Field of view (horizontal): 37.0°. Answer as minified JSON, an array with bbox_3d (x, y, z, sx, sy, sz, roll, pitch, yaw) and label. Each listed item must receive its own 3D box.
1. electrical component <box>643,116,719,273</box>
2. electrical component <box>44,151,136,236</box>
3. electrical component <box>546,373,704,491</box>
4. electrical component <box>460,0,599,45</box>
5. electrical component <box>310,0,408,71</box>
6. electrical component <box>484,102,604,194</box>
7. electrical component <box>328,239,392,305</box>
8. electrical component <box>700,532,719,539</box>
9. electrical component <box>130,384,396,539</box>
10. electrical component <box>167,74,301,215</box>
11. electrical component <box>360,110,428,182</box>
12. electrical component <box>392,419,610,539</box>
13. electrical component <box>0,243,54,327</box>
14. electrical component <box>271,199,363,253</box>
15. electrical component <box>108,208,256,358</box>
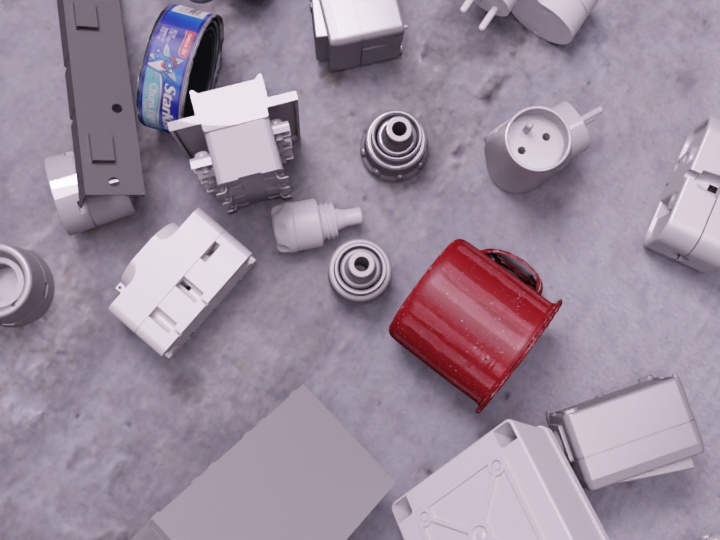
[{"bbox_3d":[0.244,-0.049,0.739,0.059,0.053,0.095,24,83,1],"label":"electrical component"},{"bbox_3d":[-0.182,-0.056,0.728,0.047,0.055,0.055,-17,84,-7],"label":"electrical component"},{"bbox_3d":[0.169,0.112,0.714,0.096,0.061,0.061,-18,84,-4],"label":"electrical component"},{"bbox_3d":[0.096,-0.198,0.732,0.138,0.052,0.073,37,83,-26],"label":"electrical component"},{"bbox_3d":[-0.009,-0.194,0.744,0.061,0.061,0.096,-13,84,-3],"label":"electrical component"},{"bbox_3d":[0.128,-0.089,0.729,0.079,0.077,0.044,-29,85,-5],"label":"electrical component"},{"bbox_3d":[0.000,0.000,0.722,0.043,0.062,0.043,0,83,-2],"label":"electrical component"},{"bbox_3d":[0.219,0.204,0.715,0.062,0.048,0.048,-15,84,4],"label":"electrical component"},{"bbox_3d":[-0.061,0.153,0.659,0.089,0.061,0.150,46,41,4],"label":"electrical component"},{"bbox_3d":[-0.075,-0.077,0.699,0.079,0.121,0.063,-15,86,-3],"label":"electrical component"},{"bbox_3d":[0.025,-0.089,0.733,0.048,0.062,0.048,0,83,-2],"label":"electrical component"},{"bbox_3d":[0.090,0.167,0.669,0.109,0.056,0.108,-41,53,23],"label":"electrical component"},{"bbox_3d":[-0.239,0.009,0.721,0.055,0.047,0.055,0,83,-2],"label":"electrical component"},{"bbox_3d":[-0.029,-0.032,0.739,0.061,0.035,0.035,-10,84,-6],"label":"electrical component"},{"bbox_3d":[-0.122,0.007,0.723,0.056,0.050,0.089,41,84,3],"label":"electrical component"}]
